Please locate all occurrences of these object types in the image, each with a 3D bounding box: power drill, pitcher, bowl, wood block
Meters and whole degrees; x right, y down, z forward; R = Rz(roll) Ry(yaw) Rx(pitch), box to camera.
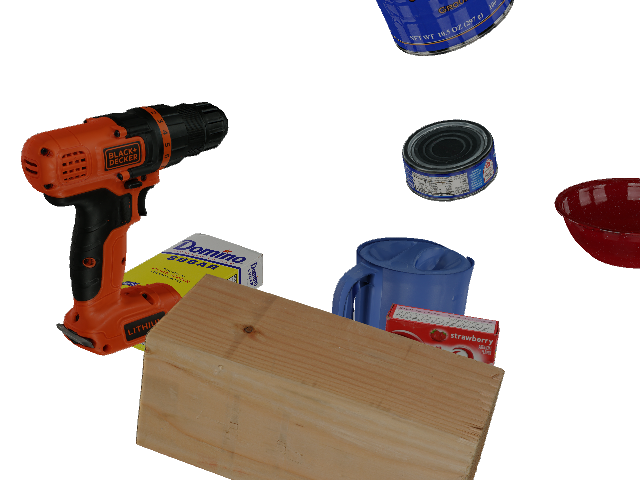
[{"bbox_3d":[-0.148,-0.014,0.862,0.184,0.188,0.057,-18,26,-40],"label":"power drill"},{"bbox_3d":[0.089,0.126,1.230,0.149,0.243,0.145,7,17,6],"label":"pitcher"},{"bbox_3d":[0.325,-0.014,1.109,0.162,0.055,0.162,-3,23,1],"label":"bowl"},{"bbox_3d":[-0.001,0.105,0.671,0.206,0.090,0.090,17,30,14],"label":"wood block"}]

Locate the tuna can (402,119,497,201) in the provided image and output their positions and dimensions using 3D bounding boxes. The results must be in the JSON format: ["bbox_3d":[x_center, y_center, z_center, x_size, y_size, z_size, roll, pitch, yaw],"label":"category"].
[{"bbox_3d":[0.119,-0.075,0.984,0.086,0.034,0.086,-9,38,7],"label":"tuna can"}]

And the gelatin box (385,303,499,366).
[{"bbox_3d":[0.094,0.095,0.851,0.089,0.073,0.030,9,23,10],"label":"gelatin box"}]

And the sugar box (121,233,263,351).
[{"bbox_3d":[-0.146,0.049,1.092,0.093,0.048,0.175,17,33,28],"label":"sugar box"}]

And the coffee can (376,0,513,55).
[{"bbox_3d":[0.077,-0.227,0.810,0.103,0.102,0.140,0,-43,35],"label":"coffee can"}]
